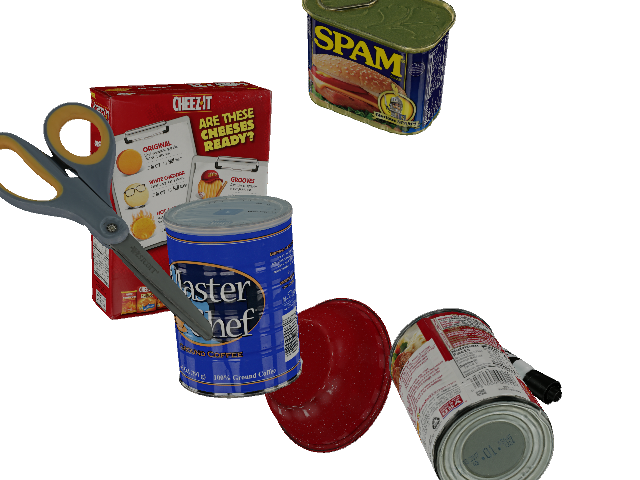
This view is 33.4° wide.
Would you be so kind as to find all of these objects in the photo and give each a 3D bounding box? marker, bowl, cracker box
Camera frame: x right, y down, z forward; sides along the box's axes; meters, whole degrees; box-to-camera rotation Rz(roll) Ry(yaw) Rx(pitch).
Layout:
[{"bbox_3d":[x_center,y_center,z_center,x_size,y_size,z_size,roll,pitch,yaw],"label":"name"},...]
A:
[{"bbox_3d":[0.135,0.089,0.809,0.020,0.020,0.121,0,22,-39],"label":"marker"},{"bbox_3d":[-0.006,0.130,1.078,0.162,0.162,0.055,0,-17,42],"label":"bowl"},{"bbox_3d":[-0.137,-0.042,1.032,0.163,0.214,0.072,-7,19,-30],"label":"cracker box"}]

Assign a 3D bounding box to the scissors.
[{"bbox_3d":[-0.127,-0.023,0.682,0.202,0.096,0.016,30,-29,11],"label":"scissors"}]

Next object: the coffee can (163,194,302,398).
[{"bbox_3d":[-0.070,0.043,0.864,0.103,0.140,0.103,-3,16,1],"label":"coffee can"}]

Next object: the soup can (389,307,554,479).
[{"bbox_3d":[0.083,0.091,0.603,0.068,0.068,0.102,0,24,-11],"label":"soup can"}]

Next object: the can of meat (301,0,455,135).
[{"bbox_3d":[0.038,-0.128,0.743,0.102,0.084,0.057,24,54,20],"label":"can of meat"}]
